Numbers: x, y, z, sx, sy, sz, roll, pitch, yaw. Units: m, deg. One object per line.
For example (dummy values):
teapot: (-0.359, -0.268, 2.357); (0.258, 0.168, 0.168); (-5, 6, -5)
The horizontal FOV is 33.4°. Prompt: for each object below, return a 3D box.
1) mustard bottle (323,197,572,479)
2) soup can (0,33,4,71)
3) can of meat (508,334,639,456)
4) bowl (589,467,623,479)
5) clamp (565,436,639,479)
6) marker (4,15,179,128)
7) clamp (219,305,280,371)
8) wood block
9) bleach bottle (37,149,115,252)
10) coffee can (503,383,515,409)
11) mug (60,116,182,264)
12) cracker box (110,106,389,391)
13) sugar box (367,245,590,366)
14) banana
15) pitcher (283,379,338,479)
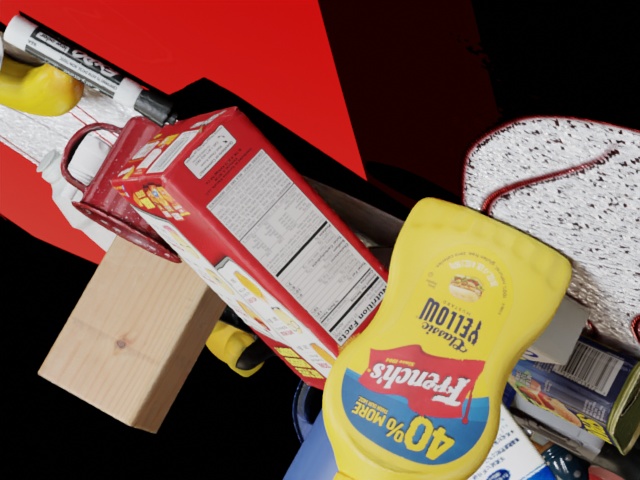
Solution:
mustard bottle: (0.056, 0.079, 0.582); (0.096, 0.191, 0.058); (26, 170, 11)
soup can: (-0.278, -0.139, 0.754); (0.102, 0.068, 0.068); (20, 168, 43)
can of meat: (0.184, 0.100, 0.746); (0.084, 0.057, 0.102); (25, 170, 28)
bowl: (0.297, 0.219, 1.051); (0.162, 0.055, 0.162); (28, 171, 5)
clamp: (0.281, 0.190, 0.930); (0.164, 0.036, 0.210); (7, -164, -41)
marker: (-0.146, -0.108, 0.691); (0.121, 0.020, 0.020); (29, 170, -6)
clamp: (-0.050, 0.101, 1.105); (0.171, 0.039, 0.120); (14, -150, -37)
wood block: (-0.131, 0.044, 0.880); (0.091, 0.206, 0.090); (27, 170, 11)
bleach bottle: (-0.191, -0.014, 1.135); (0.250, 0.068, 0.102); (41, -150, -28)
coffee can: (0.119, 0.159, 0.978); (0.103, 0.140, 0.103); (27, 171, 5)
mug: (-0.136, -0.045, 0.801); (0.117, 0.081, 0.093); (29, 171, -7)
cracker box: (-0.028, 0.013, 0.702); (0.213, 0.072, 0.164); (46, 166, -16)
sugar box: (0.093, 0.041, 0.724); (0.093, 0.048, 0.176); (31, 171, -15)
banana: (-0.222, -0.119, 0.791); (0.198, 0.037, 0.069); (19, 168, 42)
pitcher: (0.043, 0.208, 1.141); (0.145, 0.243, 0.149); (33, 177, -16)
